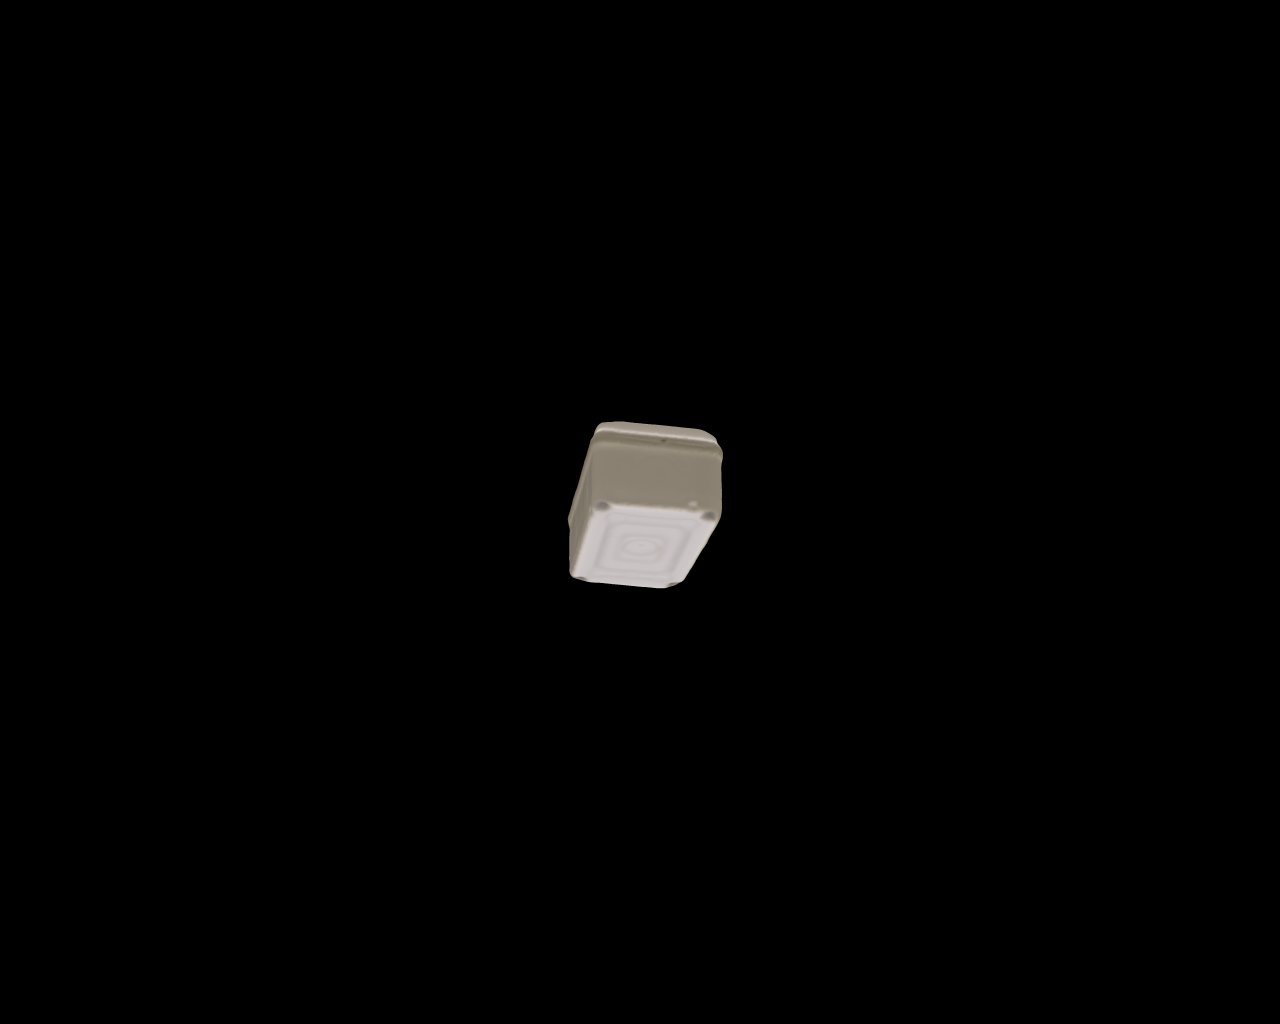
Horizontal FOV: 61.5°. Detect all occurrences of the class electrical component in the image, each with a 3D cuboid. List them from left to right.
[{"bbox_3d":[0.001,-0.003,0.650,0.078,0.057,0.113,5,-28,-10],"label":"electrical component"}]
